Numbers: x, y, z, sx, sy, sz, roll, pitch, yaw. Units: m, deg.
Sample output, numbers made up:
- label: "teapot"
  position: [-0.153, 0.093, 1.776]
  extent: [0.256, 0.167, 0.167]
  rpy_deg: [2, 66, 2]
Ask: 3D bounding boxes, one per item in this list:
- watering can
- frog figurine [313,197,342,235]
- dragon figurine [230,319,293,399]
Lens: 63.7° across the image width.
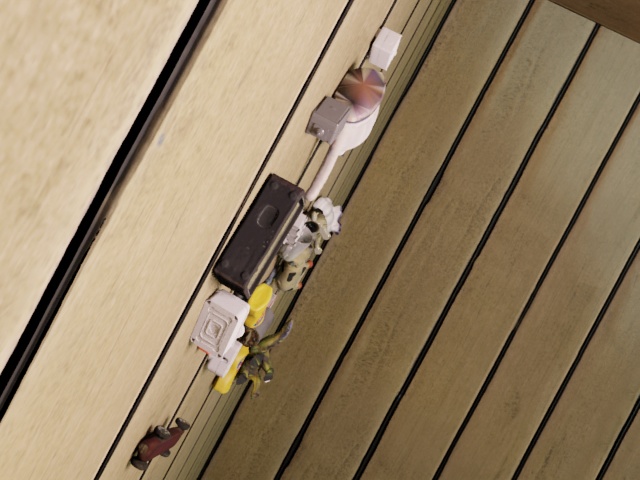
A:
- label: "watering can"
  position: [0.062, -0.263, 1.219]
  extent: [0.104, 0.353, 0.221]
  rpy_deg: [27, -20, 5]
- label: "frog figurine"
  position: [0.006, -0.096, 1.904]
  extent: [0.123, 0.138, 0.158]
  rpy_deg: [17, -7, 39]
- label: "dragon figurine"
  position: [-0.233, 0.391, 1.826]
  extent: [0.121, 0.408, 0.246]
  rpy_deg: [32, 8, -29]
